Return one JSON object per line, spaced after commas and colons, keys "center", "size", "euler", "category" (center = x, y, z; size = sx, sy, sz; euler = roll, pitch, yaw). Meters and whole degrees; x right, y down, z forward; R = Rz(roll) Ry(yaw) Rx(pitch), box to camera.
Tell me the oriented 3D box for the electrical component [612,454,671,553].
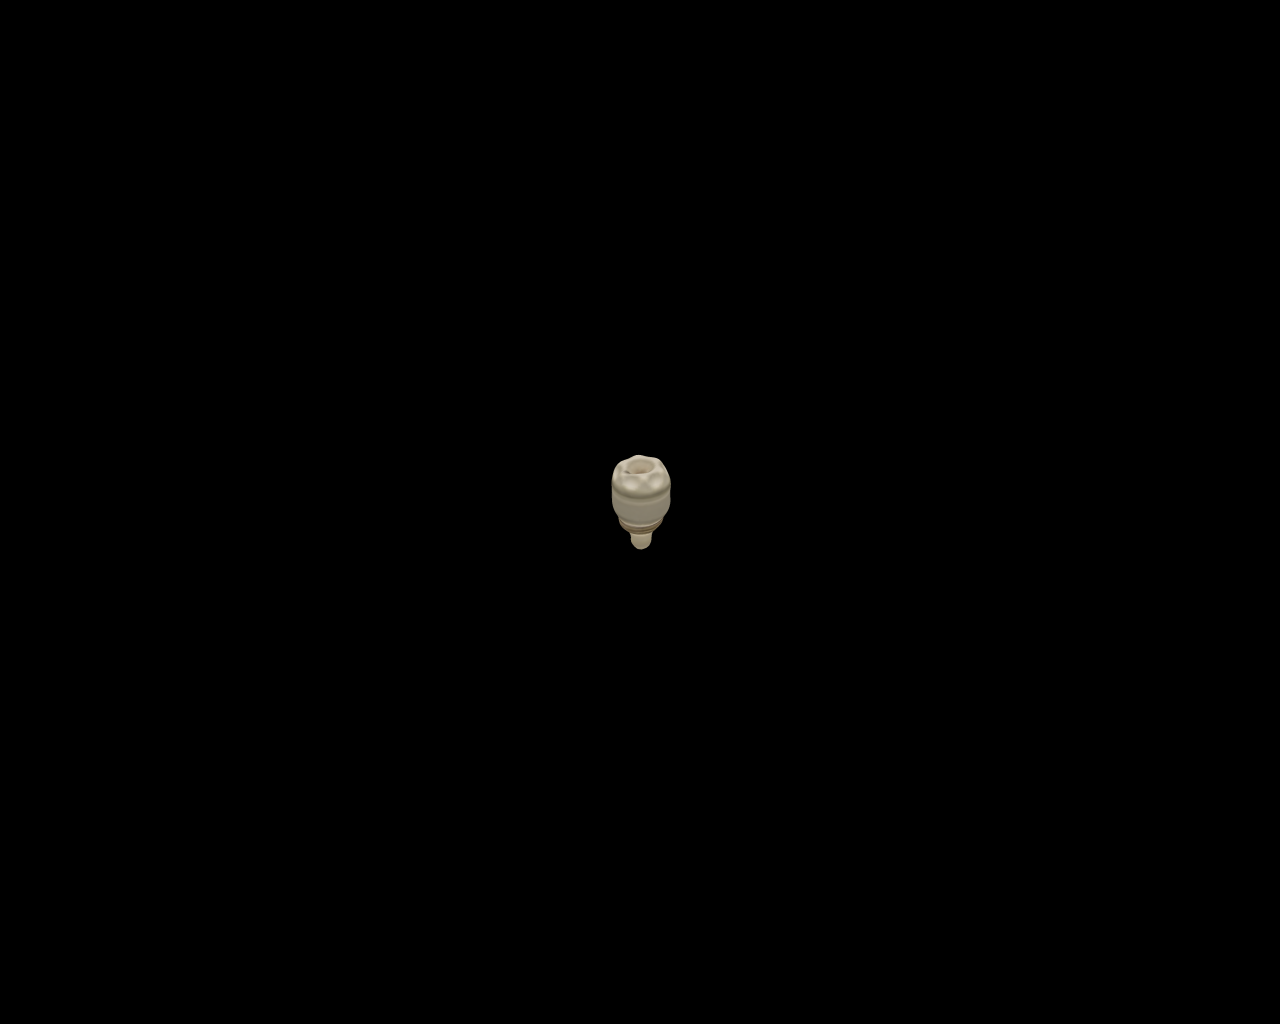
{"center": [0.001, -0.003, 0.650], "size": [0.035, 0.061, 0.035], "euler": [0, 34, 0], "category": "electrical component"}
